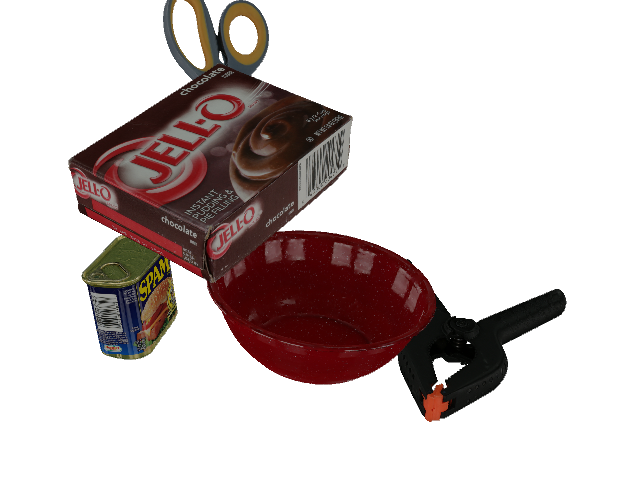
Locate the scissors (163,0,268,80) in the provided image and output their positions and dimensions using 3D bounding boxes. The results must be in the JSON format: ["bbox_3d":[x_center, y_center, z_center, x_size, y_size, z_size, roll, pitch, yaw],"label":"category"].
[{"bbox_3d":[-0.062,-0.105,0.837,0.096,0.202,0.016,-22,2,-31],"label":"scissors"}]

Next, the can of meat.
[{"bbox_3d":[-0.176,0.052,1.007,0.057,0.084,0.102,3,27,15],"label":"can of meat"}]

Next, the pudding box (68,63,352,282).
[{"bbox_3d":[-0.052,-0.037,0.527,0.090,0.039,0.113,26,45,27],"label":"pudding box"}]

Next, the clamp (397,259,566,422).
[{"bbox_3d":[0.115,0.084,0.953,0.165,0.036,0.209,14,34,21],"label":"clamp"}]

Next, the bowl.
[{"bbox_3d":[-0.001,0.053,0.756,0.162,0.055,0.162,5,28,-3],"label":"bowl"}]
